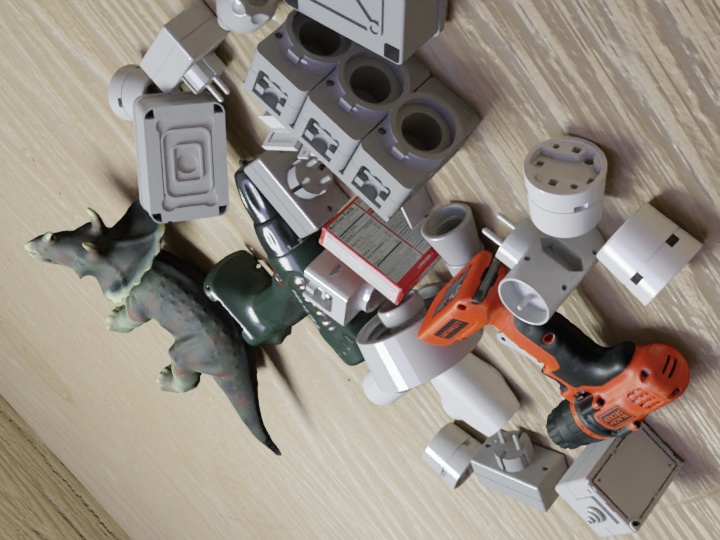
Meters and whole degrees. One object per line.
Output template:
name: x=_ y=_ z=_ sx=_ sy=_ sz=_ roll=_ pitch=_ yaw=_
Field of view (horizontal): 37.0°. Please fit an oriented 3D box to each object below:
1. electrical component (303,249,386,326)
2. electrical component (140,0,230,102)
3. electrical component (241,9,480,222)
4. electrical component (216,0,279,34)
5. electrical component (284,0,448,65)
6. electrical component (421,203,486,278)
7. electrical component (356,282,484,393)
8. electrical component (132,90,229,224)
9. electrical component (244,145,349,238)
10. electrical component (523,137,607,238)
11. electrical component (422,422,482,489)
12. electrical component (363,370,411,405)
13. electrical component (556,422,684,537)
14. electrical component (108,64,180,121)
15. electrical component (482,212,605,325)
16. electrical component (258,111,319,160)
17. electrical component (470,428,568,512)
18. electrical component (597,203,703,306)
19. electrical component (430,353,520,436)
electrical component: x=0.000 y=0.000 z=0.956 sx=0.056 sy=0.089 sz=0.050 roll=36 pitch=151 yaw=17
electrical component: x=-0.144 y=-0.181 z=0.950 sx=0.075 sy=0.047 sz=0.083 roll=49 pitch=152 yaw=-7
electrical component: x=0.002 y=-0.124 z=0.787 sx=0.150 sy=0.089 sz=0.061 roll=43 pitch=152 yaw=3
electrical component: x=-0.094 y=-0.208 z=0.852 sx=0.043 sy=0.043 sz=0.062 roll=52 pitch=153 yaw=-13
electrical component: x=0.003 y=-0.209 z=0.708 sx=0.109 sy=0.056 sz=0.108 roll=33 pitch=150 yaw=22
electrical component: x=0.083 y=-0.017 z=0.877 sx=0.044 sy=0.044 sz=0.065 roll=10 pitch=142 yaw=47
electrical component: x=0.048 y=0.052 z=0.950 sx=0.108 sy=0.108 sz=0.060 roll=-11 pitch=114 yaw=57
electrical component: x=-0.168 y=-0.107 z=1.007 sx=0.057 sy=0.078 sz=0.113 roll=-135 pitch=41 yaw=-59
electrical component: x=-0.049 y=-0.081 z=0.959 sx=0.083 sy=0.047 sz=0.076 roll=50 pitch=151 yaw=-10
electrical component: x=0.140 y=-0.055 z=0.734 sx=0.055 sy=0.055 sz=0.047 roll=27 pitch=151 yaw=30
electrical component: x=0.098 y=0.192 z=1.124 sx=0.047 sy=0.055 sz=0.055 roll=38 pitch=152 yaw=20
electrical component: x=0.036 y=0.108 z=1.103 sx=0.043 sy=0.043 sz=0.081 roll=44 pitch=152 yaw=2
electrical component: x=0.213 y=0.179 z=0.906 sx=0.061 sy=0.096 sz=0.061 roll=46 pitch=152 yaw=-2
electrical component: x=-0.208 y=-0.170 z=1.045 sx=0.047 sy=0.055 sz=0.055 roll=15 pitch=140 yaw=37
electrical component: x=0.126 y=-0.012 z=0.786 sx=0.079 sy=0.077 sz=0.043 roll=39 pitch=152 yaw=12
electrical component: x=-0.039 y=-0.125 z=0.865 sx=0.042 sy=0.081 sz=0.064 roll=10 pitch=159 yaw=47
electrical component: x=0.151 y=0.182 z=1.044 sx=0.083 sy=0.047 sz=0.075 roll=17 pitch=141 yaw=42
electrical component: x=0.193 y=-0.012 z=0.722 sx=0.047 sy=0.055 sz=0.055 roll=43 pitch=152 yaw=11
electrical component: x=0.103 y=0.121 z=1.030 sx=0.077 sy=0.044 sz=0.079 roll=44 pitch=152 yaw=1
